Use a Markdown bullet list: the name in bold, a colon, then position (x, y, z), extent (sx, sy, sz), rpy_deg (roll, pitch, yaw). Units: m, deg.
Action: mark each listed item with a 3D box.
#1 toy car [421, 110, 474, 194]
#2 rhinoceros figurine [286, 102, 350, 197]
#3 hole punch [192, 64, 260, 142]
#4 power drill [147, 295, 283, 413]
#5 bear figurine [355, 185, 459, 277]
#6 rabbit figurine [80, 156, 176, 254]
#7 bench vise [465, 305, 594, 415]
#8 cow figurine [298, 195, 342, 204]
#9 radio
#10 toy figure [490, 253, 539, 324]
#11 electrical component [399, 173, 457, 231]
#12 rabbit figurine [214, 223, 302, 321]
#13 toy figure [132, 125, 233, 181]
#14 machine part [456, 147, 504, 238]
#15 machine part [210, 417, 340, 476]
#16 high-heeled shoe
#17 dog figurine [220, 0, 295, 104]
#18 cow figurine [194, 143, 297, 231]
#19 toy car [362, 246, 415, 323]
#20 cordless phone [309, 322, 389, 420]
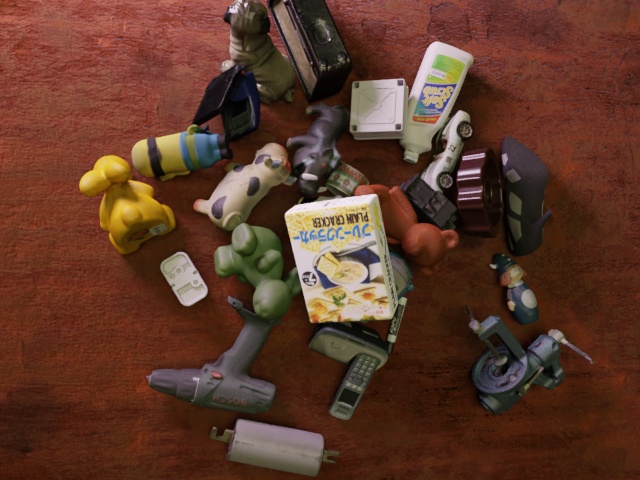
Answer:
- **toy car**: position (0.258, -0.171, 1.111), extent (0.056, 0.073, 0.201), rpy_deg (26, 81, -11)
- **rhinoceros figurine**: position (-0.001, -0.173, 1.039), extent (0.112, 0.073, 0.190), rpy_deg (16, 74, 24)
- **hole punch**: position (-0.166, -0.255, 1.014), extent (0.092, 0.142, 0.116), rpy_deg (27, 67, -32)
- **power drill**: position (-0.174, 0.210, 0.991), extent (0.232, 0.086, 0.207), rpy_deg (23, 77, -10)
- **bear figurine**: position (0.146, -0.013, 0.996), extent (0.196, 0.132, 0.120), rpy_deg (43, 122, 15)
- **rabbit figurine**: position (-0.361, -0.079, 0.959), extent (0.122, 0.162, 0.173), rpy_deg (-28, 73, 0)
- **bench vise**: position (0.382, 0.227, 1.066), extent (0.223, 0.129, 0.240), rpy_deg (-38, 112, 7)
- **cow figurine**: position (-0.002, -0.002, 1.049), extent (0.098, 0.068, 0.167), rpy_deg (2, 81, -5)
- **radio**: position (-0.022, -0.399, 1.048), extent (0.073, 0.131, 0.229), rpy_deg (-25, 90, -14)
- **toy figure**: position (0.412, 0.098, 1.127), extent (0.064, 0.058, 0.154), rpy_deg (-21, 89, -54)
- **electrical component**: position (0.206, -0.059, 1.068), extent (0.134, 0.115, 0.058), rpy_deg (43, 75, -2)
- **rabbit figurine**: position (-0.101, 0.076, 0.989), extent (0.159, 0.121, 0.170), rpy_deg (14, 45, -48)
- **toy figure**: position (-0.255, -0.164, 0.991), extent (0.180, 0.089, 0.082), rpy_deg (-7, 80, 6)
- **machine part**: position (0.322, -0.093, 1.075), extent (0.056, 0.179, 0.179), rpy_deg (-2, 84, 32)
- **machine part**: position (-0.082, 0.383, 0.995), extent (0.243, 0.079, 0.079), rpy_deg (14, 83, -10)
- **high-heeled shoe**: position (0.422, -0.091, 1.156), extent (0.086, 0.145, 0.249), rpy_deg (1, 56, -16)
- **dog figurine**: position (-0.102, -0.344, 0.999), extent (0.172, 0.190, 0.121), rpy_deg (29, 80, -9)
- **cow figurine**: position (-0.130, -0.101, 0.999), extent (0.195, 0.127, 0.085), rpy_deg (-53, 138, -11)
- **toy car**: position (0.116, 0.084, 1.047), extent (0.161, 0.103, 0.109), rpy_deg (-43, 93, -13)
- **cordless phone**: position (0.035, 0.247, 1.035), extent (0.146, 0.089, 0.184), rpy_deg (22, 99, -9)
